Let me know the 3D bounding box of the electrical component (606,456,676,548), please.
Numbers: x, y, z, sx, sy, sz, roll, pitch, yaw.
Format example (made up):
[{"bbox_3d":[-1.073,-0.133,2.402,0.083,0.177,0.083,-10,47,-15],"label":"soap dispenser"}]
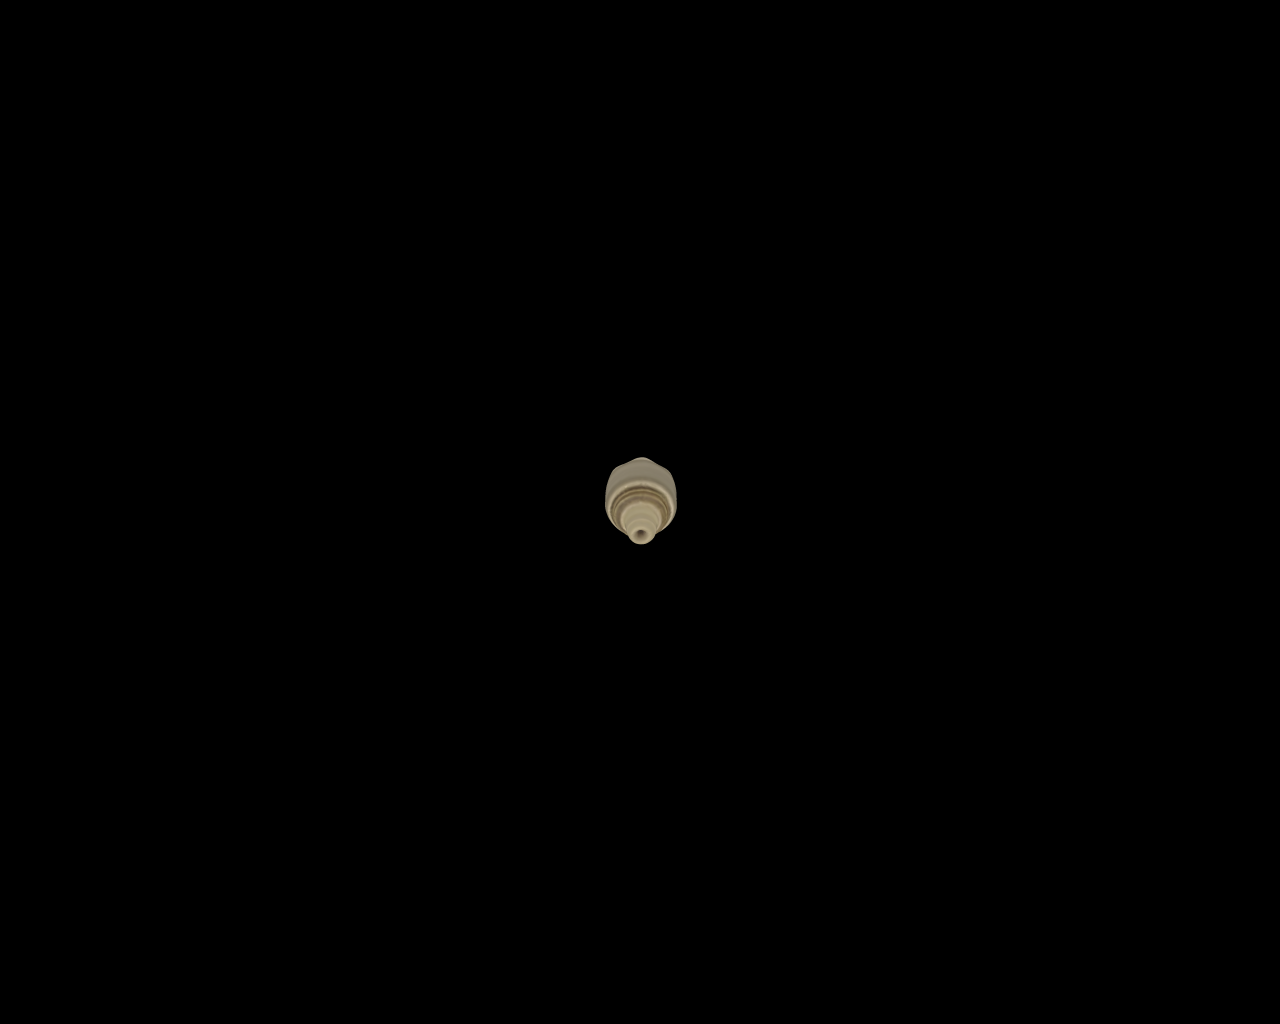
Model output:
[{"bbox_3d":[0.001,-0.003,0.650,0.043,0.043,0.062,0,33,0],"label":"electrical component"}]
